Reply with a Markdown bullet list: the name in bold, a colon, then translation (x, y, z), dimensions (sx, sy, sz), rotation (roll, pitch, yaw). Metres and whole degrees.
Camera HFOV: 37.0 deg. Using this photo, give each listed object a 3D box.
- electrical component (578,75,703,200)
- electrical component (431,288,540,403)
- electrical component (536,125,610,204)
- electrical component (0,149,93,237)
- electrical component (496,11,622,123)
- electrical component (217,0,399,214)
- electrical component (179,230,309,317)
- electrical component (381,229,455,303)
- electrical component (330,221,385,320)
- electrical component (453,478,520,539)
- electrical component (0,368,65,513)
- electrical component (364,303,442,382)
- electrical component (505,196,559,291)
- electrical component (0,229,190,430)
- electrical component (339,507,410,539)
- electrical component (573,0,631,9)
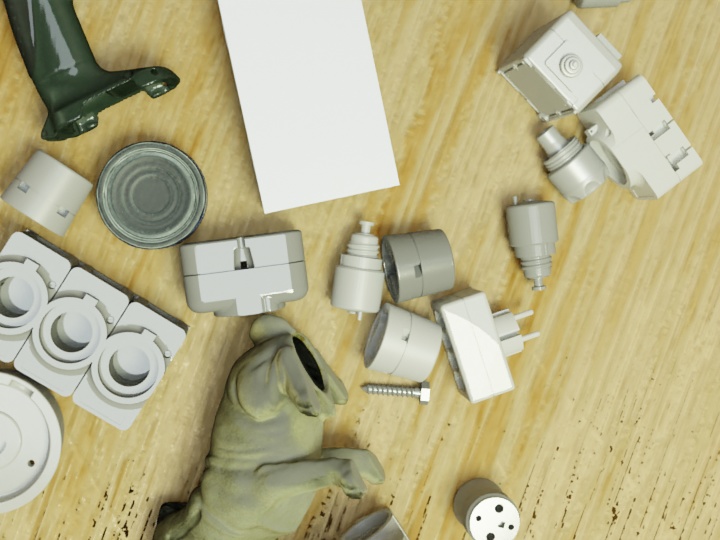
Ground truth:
- **electrical component**: translation (0.224, -0.104, 0.878), dimensions (0.056, 0.050, 0.089), rotation (-37, 97, -4)
- **electrical component**: translation (0.109, 0.054, 0.875), dimensions (0.076, 0.047, 0.083), rotation (-19, 95, -5)
- **electrical component**: translation (0.169, -0.089, 0.876), dimensions (0.043, 0.043, 0.062), rotation (-41, 95, -3)
- **electrical component**: translation (-0.239, -0.060, 0.825), dimensions (0.055, 0.055, 0.047), rotation (34, 85, -7)
- **electrical component**: translation (0.160, -0.161, 0.844), dimensions (0.062, 0.096, 0.061), rotation (45, 87, -7)
- **electrical component**: translation (-0.043, -0.146, 0.839), dimensions (0.105, 0.060, 0.186), rotation (-12, 95, -6)
- **electrical component**: translation (-0.090, 0.003, 0.845), dimensions (0.095, 0.054, 0.059), rotation (-7, 94, -6)
- **electrical component**: translation (0.047, -0.005, 0.861), dimensions (0.047, 0.055, 0.055), rotation (-11, 94, -10)
- **electrical component**: translation (0.000, 0.000, 0.862), dimensions (0.040, 0.040, 0.078), rotation (8, 92, -7)
- **electrical component**: translation (0.103, 0.198, 0.878), dimensions (0.045, 0.055, 0.045), rotation (0, 93, -7)
- **electrical component**: translation (-0.280, 0.127, 0.826), dimensions (0.108, 0.060, 0.108), rotation (0, 93, -7)
- **electrical component**: translation (0.035, 0.060, 0.863), dimensions (0.047, 0.055, 0.055), rotation (19, 91, -11)
- **electrical component**: translation (0.142, -0.023, 0.878), dimensions (0.040, 0.040, 0.078), rotation (-7, 94, -6)
- **electrical component**: translation (-0.219, 0.045, 0.829), dimensions (0.150, 0.062, 0.089), rotation (32, 89, -7)
- **electrical component**: translation (0.002, 0.247, 0.803), dimensions (0.105, 0.186, 0.060), rotation (-33, 96, -4)
- **electrical component**: translation (0.208, -0.234, 0.874), dimensions (0.078, 0.040, 0.040), rotation (-4, 94, -6)
